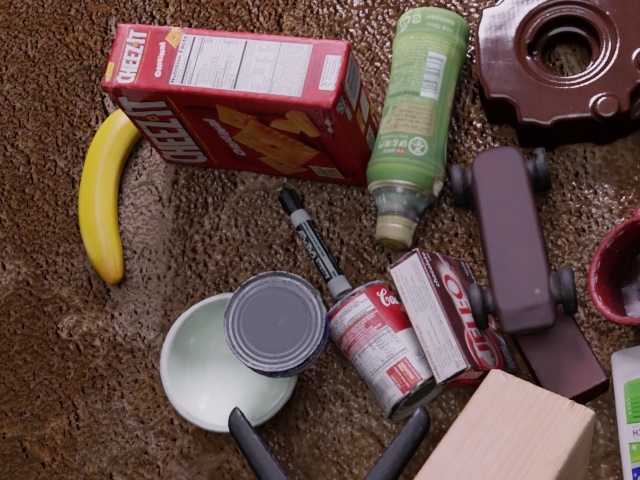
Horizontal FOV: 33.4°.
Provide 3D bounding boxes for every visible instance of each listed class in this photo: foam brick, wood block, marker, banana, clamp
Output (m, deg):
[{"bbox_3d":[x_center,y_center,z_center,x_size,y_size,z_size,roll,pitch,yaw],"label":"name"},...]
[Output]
[{"bbox_3d":[0.198,0.099,0.882,0.051,0.053,0.078,-27,68,3],"label":"foam brick"},{"bbox_3d":[0.118,0.207,0.794,0.091,0.090,0.205,22,50,28],"label":"wood block"},{"bbox_3d":[-0.006,0.001,0.985,0.020,0.020,0.121,-31,67,2],"label":"marker"},{"bbox_3d":[-0.202,-0.055,1.042,0.070,0.037,0.198,7,74,21],"label":"banana"},{"bbox_3d":[0.015,0.225,0.836,0.164,0.036,0.210,-9,70,7],"label":"clamp"}]

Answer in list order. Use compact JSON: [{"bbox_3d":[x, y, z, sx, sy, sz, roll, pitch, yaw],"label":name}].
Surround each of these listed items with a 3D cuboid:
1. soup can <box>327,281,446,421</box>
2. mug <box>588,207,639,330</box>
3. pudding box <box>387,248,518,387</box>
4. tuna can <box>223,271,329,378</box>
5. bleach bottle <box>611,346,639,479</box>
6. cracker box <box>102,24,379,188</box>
[{"bbox_3d":[0.057,0.095,0.911,0.068,0.068,0.102,-37,68,-1],"label":"soup can"},{"bbox_3d":[0.276,0.026,0.860,0.093,0.081,0.117,-31,47,36],"label":"mug"},{"bbox_3d":[0.111,0.067,0.893,0.039,0.089,0.113,-36,64,25],"label":"pudding box"},{"bbox_3d":[-0.035,0.071,0.890,0.086,0.033,0.086,-3,71,8],"label":"tuna can"},{"bbox_3d":[0.285,0.204,0.809,0.103,0.068,0.251,-18,66,41],"label":"bleach bottle"},{"bbox_3d":[-0.065,-0.117,0.962,0.214,0.164,0.072,7,71,16],"label":"cracker box"}]
